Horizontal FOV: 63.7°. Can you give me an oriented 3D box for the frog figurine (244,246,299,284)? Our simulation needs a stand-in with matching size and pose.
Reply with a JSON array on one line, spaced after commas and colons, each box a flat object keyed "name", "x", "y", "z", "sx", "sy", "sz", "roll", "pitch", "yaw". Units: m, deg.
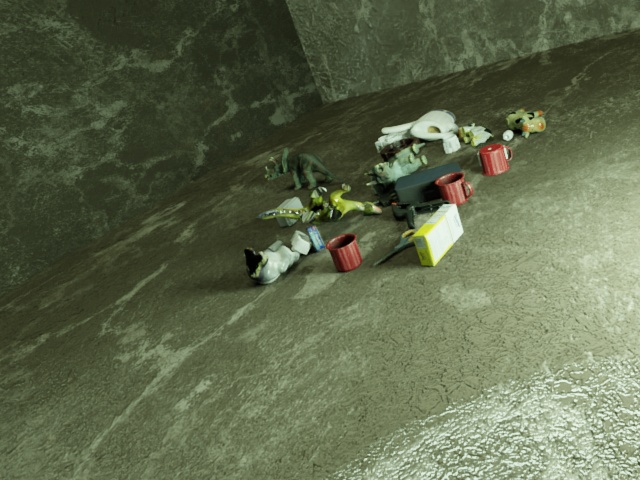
[{"name": "frog figurine", "x": -0.146, "y": 0.078, "z": 1.614, "sx": 0.159, "sy": 0.124, "sz": 0.136, "roll": 8, "pitch": -14, "yaw": -43}]

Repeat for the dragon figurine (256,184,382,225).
[{"name": "dragon figurine", "x": 0.005, "y": -0.089, "z": 1.772, "sx": 0.410, "sy": 0.124, "sz": 0.240, "roll": -7, "pitch": -15, "yaw": 7}]

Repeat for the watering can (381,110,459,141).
[{"name": "watering can", "x": 0.477, "y": -0.525, "z": 2.369, "sx": 0.349, "sy": 0.102, "sz": 0.228, "roll": 12, "pitch": 37, "yaw": 29}]
